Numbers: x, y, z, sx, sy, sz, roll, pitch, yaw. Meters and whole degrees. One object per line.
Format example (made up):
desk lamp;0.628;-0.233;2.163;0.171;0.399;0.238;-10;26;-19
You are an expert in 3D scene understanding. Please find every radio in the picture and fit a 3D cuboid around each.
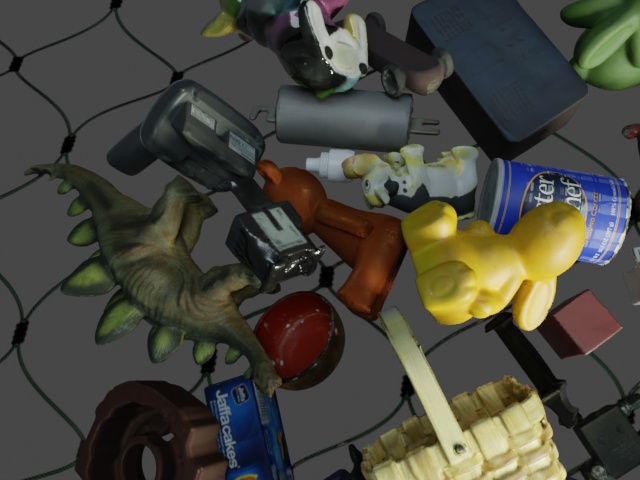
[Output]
radio;0.225;-0.226;0.700;0.131;0.073;0.229;-30;75;-5

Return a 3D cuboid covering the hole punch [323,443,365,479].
hole punch;0.026;0.299;0.542;0.092;0.115;0.142;-34;75;14

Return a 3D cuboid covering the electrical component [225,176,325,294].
electrical component;-0.059;-0.009;0.564;0.075;0.047;0.119;-23;61;-41

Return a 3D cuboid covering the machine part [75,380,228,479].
machine part;-0.181;0.240;0.574;0.180;0.056;0.179;-5;78;27

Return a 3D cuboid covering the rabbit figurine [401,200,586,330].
rabbit figurine;0.191;0.028;0.555;0.173;0.162;0.122;-27;38;15

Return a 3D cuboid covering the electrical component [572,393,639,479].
electrical component;0.323;0.220;0.575;0.102;0.045;0.078;-23;75;-3

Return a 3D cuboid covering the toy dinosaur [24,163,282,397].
toy dinosaur;-0.206;0.017;0.643;0.198;0.105;0.472;-42;63;-5

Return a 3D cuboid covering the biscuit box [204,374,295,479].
biscuit box;-0.070;0.249;0.583;0.063;0.059;0.202;-19;72;13

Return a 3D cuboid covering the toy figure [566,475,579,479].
toy figure;0.247;0.321;0.543;0.064;0.058;0.154;21;72;-13

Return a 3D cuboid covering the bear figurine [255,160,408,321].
bear figurine;0.001;-0.006;0.629;0.196;0.120;0.132;23;80;12

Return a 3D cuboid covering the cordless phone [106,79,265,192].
cordless phone;-0.177;-0.106;0.690;0.184;0.146;0.089;-23;51;35

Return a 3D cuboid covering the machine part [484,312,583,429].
machine part;0.238;0.141;0.596;0.039;0.084;0.139;-44;60;23

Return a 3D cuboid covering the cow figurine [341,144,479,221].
cow figurine;0.109;-0.064;0.651;0.167;0.068;0.098;-4;91;-11

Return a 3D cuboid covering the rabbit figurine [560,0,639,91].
rabbit figurine;0.375;-0.269;0.649;0.159;0.170;0.121;-12;73;0

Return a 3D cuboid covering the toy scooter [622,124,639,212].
toy scooter;0.448;-0.103;0.647;0.184;0.075;0.135;-28;72;1

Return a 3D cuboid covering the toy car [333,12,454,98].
toy car;0.082;-0.241;0.699;0.089;0.053;0.202;-29;49;-19

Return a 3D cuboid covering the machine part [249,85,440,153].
machine part;0.031;-0.156;0.691;0.243;0.079;0.079;6;74;7

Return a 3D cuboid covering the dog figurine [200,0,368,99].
dog figurine;-0.055;-0.264;0.682;0.219;0.108;0.191;0;103;45
